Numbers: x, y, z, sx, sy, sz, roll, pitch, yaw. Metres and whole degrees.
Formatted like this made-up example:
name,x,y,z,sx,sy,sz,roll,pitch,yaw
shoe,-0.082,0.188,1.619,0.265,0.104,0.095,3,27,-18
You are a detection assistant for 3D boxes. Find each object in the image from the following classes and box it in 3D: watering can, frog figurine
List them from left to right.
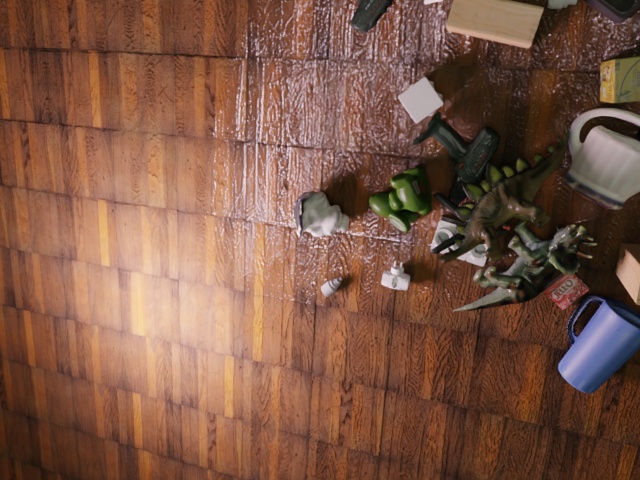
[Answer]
name,x,y,z,sx,sy,sz,roll,pitch,yaw
frog figurine,0.005,-0.077,1.531,0.160,0.123,0.137,-2,97,-18
watering can,0.725,-0.168,1.204,0.353,0.104,0.220,44,126,37
